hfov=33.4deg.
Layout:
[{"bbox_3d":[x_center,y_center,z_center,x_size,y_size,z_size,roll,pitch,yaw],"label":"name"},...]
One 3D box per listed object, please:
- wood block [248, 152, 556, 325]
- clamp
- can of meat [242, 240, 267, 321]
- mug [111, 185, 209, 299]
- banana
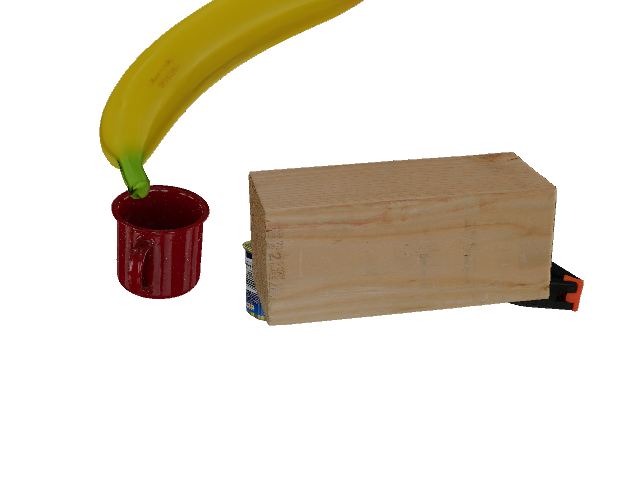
[{"bbox_3d":[0.056,-0.003,0.781,0.206,0.090,0.091,-5,21,-10],"label":"wood block"},{"bbox_3d":[0.155,0.021,0.972,0.171,0.039,0.120,16,30,15],"label":"clamp"},{"bbox_3d":[-0.040,0.041,1.247,0.101,0.084,0.058,-11,20,-35],"label":"can of meat"},{"bbox_3d":[-0.158,0.009,1.025,0.093,0.081,0.117,10,30,5],"label":"mug"},{"bbox_3d":[-0.052,-0.095,0.562,0.070,0.197,0.037,32,-28,20],"label":"banana"}]
